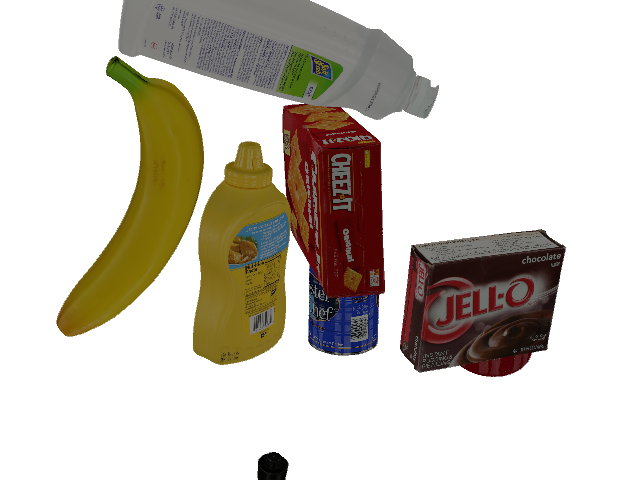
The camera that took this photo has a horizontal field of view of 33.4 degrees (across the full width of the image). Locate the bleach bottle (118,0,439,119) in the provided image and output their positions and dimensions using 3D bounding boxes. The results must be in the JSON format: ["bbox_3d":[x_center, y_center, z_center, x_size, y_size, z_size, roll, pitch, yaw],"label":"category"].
[{"bbox_3d":[-0.030,-0.150,0.846,0.250,0.068,0.103,21,-30,-4],"label":"bleach bottle"}]

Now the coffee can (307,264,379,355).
[{"bbox_3d":[0.034,0.078,1.514,0.103,0.140,0.103,1,21,0],"label":"coffee can"}]

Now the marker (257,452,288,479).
[{"bbox_3d":[-0.035,0.183,0.682,0.020,0.121,0.020,5,32,-3],"label":"marker"}]

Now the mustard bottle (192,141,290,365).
[{"bbox_3d":[-0.066,0.007,0.934,0.058,0.192,0.096,21,27,35],"label":"mustard bottle"}]

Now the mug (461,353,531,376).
[{"bbox_3d":[0.159,0.066,1.012,0.093,0.081,0.117,-10,40,-10],"label":"mug"}]

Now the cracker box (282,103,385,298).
[{"bbox_3d":[0.011,-0.051,1.168,0.072,0.164,0.214,-7,20,-9],"label":"cracker box"}]

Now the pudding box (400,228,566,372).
[{"bbox_3d":[0.118,0.043,0.784,0.113,0.090,0.039,-8,31,-21],"label":"pudding box"}]

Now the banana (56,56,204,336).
[{"bbox_3d":[-0.111,-0.020,0.646,0.069,0.198,0.037,9,31,-15],"label":"banana"}]
